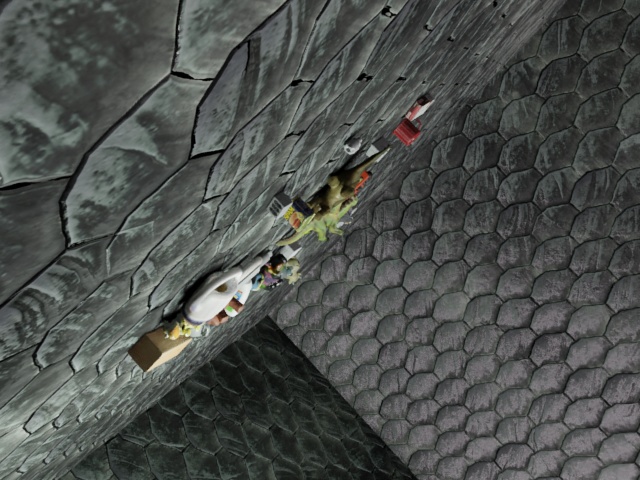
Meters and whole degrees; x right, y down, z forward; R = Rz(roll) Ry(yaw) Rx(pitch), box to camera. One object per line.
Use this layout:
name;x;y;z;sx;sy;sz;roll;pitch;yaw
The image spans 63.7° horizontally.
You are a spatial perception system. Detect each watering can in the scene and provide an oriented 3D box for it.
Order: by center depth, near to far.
watering can;-0.323;0.163;1.687;0.221;0.104;0.351;-46;-7;25

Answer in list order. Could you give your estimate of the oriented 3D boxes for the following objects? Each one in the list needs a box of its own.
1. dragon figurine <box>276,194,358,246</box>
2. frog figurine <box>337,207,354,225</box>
dragon figurine;0.007;-0.108;2.153;0.414;0.237;0.124;-20;49;-37
frog figurine;0.072;-0.136;2.371;0.138;0.120;0.162;-27;27;-5
